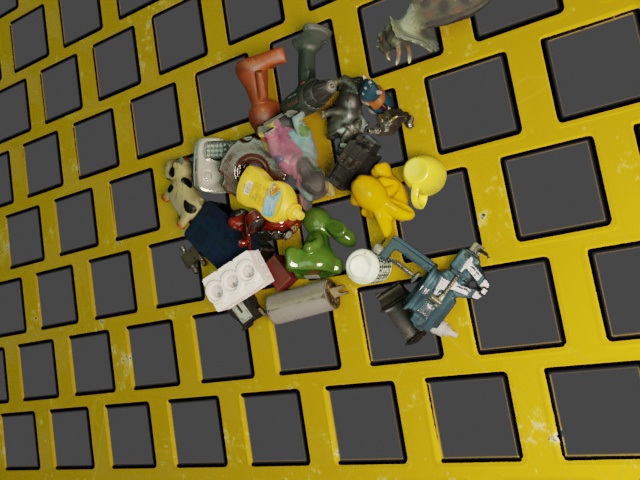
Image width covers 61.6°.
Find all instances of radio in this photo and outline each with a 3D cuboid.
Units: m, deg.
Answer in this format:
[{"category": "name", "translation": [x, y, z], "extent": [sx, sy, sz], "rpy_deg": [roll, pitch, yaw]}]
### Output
[{"category": "radio", "translation": [-0.235, 0.007, 1.398], "extent": [0.230, 0.073, 0.131], "rpy_deg": [40, 104, 20]}]

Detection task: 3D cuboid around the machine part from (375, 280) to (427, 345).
[{"category": "machine part", "translation": [0.186, 0.165, 1.204], "extent": [0.084, 0.039, 0.139], "rpy_deg": [-32, 73, 16]}]

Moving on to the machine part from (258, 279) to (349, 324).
[{"category": "machine part", "translation": [-0.041, 0.149, 1.294], "extent": [0.243, 0.079, 0.079], "rpy_deg": [-19, 80, 24]}]

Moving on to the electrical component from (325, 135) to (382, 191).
[{"category": "electrical component", "translation": [0.083, -0.175, 1.221], "extent": [0.058, 0.115, 0.134], "rpy_deg": [39, 108, 13]}]

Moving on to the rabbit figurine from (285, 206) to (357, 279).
[{"category": "rabbit figurine", "translation": [-0.003, -0.004, 1.263], "extent": [0.159, 0.121, 0.170], "rpy_deg": [-6, 70, 22]}]

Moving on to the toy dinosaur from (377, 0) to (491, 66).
[{"category": "toy dinosaur", "translation": [0.288, -0.526, 1.140], "extent": [0.405, 0.131, 0.192], "rpy_deg": [-23, 90, 19]}]

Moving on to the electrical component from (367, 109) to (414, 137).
[{"category": "electrical component", "translation": [0.162, -0.260, 1.201], "extent": [0.045, 0.102, 0.078], "rpy_deg": [56, 133, 24]}]

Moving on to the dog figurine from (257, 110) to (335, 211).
[{"category": "dog figurine", "translation": [-0.050, -0.182, 1.257], "extent": [0.108, 0.192, 0.219], "rpy_deg": [-30, 112, -8]}]

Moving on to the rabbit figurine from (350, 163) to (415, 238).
[{"category": "rabbit figurine", "translation": [0.123, -0.085, 1.169], "extent": [0.122, 0.173, 0.162], "rpy_deg": [-37, 69, 16]}]

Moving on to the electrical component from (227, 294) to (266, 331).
[{"category": "electrical component", "translation": [-0.201, 0.165, 1.375], "extent": [0.075, 0.048, 0.119], "rpy_deg": [-43, 82, 20]}]

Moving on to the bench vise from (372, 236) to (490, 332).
[{"category": "bench vise", "translation": [0.225, 0.064, 1.129], "extent": [0.241, 0.129, 0.223], "rpy_deg": [36, 109, 7]}]

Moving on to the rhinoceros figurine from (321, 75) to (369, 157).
[{"category": "rhinoceros figurine", "translation": [0.066, -0.290, 1.265], "extent": [0.112, 0.073, 0.190], "rpy_deg": [14, 93, 15]}]

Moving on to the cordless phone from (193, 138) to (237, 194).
[{"category": "cordless phone", "translation": [-0.236, -0.193, 1.402], "extent": [0.184, 0.088, 0.146], "rpy_deg": [0, 88, 19]}]

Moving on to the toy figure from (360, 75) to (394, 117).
[{"category": "toy figure", "translation": [0.123, -0.311, 1.186], "extent": [0.064, 0.154, 0.057], "rpy_deg": [21, 95, 24]}]

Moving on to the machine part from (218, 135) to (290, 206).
[{"category": "machine part", "translation": [-0.165, -0.171, 1.342], "extent": [0.179, 0.056, 0.179], "rpy_deg": [1, 100, 3]}]

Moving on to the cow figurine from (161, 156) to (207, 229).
[{"category": "cow figurine", "translation": [-0.368, -0.141, 1.461], "extent": [0.127, 0.085, 0.195], "rpy_deg": [-41, 69, 26]}]

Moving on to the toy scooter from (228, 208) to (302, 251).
[{"category": "toy scooter", "translation": [-0.136, -0.026, 1.295], "extent": [0.184, 0.135, 0.075], "rpy_deg": [0, 124, 3]}]

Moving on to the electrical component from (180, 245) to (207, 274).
[{"category": "electrical component", "translation": [-0.350, 0.044, 1.479], "extent": [0.063, 0.021, 0.094], "rpy_deg": [-42, 70, 18]}]

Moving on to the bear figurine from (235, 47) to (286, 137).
[{"category": "bear figurine", "translation": [-0.133, -0.365, 1.349], "extent": [0.132, 0.120, 0.195], "rpy_deg": [-26, 106, -18]}]

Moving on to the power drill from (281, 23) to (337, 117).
[{"category": "power drill", "translation": [-0.016, -0.393, 1.258], "extent": [0.232, 0.086, 0.207], "rpy_deg": [-20, 69, 62]}]
